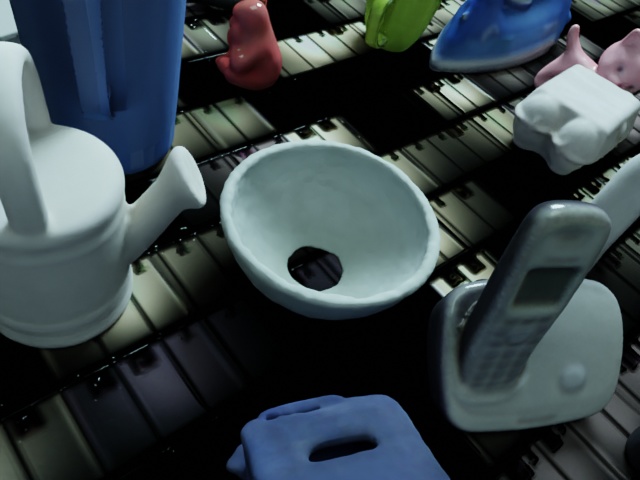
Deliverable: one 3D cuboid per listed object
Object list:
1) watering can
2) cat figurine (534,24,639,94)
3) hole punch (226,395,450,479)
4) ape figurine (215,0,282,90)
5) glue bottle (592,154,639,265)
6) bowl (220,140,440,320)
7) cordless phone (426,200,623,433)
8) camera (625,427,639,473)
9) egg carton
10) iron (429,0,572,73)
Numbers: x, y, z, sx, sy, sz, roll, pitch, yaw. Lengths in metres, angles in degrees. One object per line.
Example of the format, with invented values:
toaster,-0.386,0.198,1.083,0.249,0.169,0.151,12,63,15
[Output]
watering can,-0.162,-0.028,0.348,0.173,0.194,0.100,-23,59,-30
cat figurine,0.347,-0.212,0.697,0.127,0.118,0.067,42,52,20
hole punch,0.009,0.135,0.326,0.109,0.091,0.101,-6,52,-20
ape figurine,-0.074,-0.206,0.593,0.076,0.092,0.078,19,48,1
glue bottle,0.260,-0.037,0.487,0.037,0.173,0.078,42,53,20
bowl,0.004,0.002,0.449,0.167,0.075,0.167,8,49,-9
cordless phone,0.157,0.049,0.378,0.148,0.185,0.094,-3,51,-17
camera,0.258,0.170,0.359,0.137,0.101,0.143,-9,53,-22
egg carton,0.290,-0.137,0.650,0.107,0.069,0.151,41,52,20
iron,0.245,-0.312,0.739,0.259,0.141,0.118,-32,65,-35
